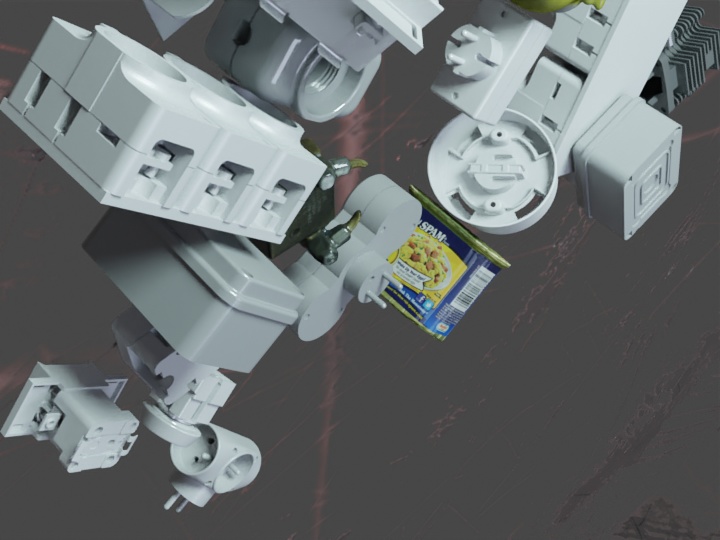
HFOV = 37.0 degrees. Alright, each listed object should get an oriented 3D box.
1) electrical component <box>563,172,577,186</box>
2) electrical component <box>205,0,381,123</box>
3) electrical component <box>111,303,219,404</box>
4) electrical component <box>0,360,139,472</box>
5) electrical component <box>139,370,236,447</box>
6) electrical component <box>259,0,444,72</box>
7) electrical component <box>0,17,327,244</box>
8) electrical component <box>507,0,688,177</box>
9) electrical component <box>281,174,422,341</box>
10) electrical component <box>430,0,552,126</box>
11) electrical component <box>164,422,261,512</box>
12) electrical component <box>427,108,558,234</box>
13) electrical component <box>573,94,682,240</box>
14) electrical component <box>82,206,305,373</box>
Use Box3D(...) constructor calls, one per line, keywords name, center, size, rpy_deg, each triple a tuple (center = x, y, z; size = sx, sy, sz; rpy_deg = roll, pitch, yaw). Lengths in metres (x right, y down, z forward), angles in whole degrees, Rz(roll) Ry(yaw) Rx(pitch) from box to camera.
Box3D(name="electrical component", center=(0.233, -0.131, 1.040), size=(0.079, 0.043, 0.077), rpy_deg=(-38, 150, -24))
Box3D(name="electrical component", center=(-0.034, -0.125, 0.628), size=(0.095, 0.059, 0.053), rpy_deg=(2, 123, -57))
Box3D(name="electrical component", center=(-0.113, 0.034, 0.711), size=(0.089, 0.056, 0.050), rpy_deg=(-37, 150, -24))
Box3D(name="electrical component", center=(-0.178, 0.092, 0.679), size=(0.081, 0.064, 0.042), rpy_deg=(5, 120, -57))
Box3D(name="electrical component", center=(-0.127, 0.094, 0.777), size=(0.055, 0.048, 0.066), rpy_deg=(-58, 153, -1))
Box3D(name="electrical component", center=(-0.023, -0.160, 0.541), size=(0.121, 0.078, 0.063), rpy_deg=(34, 126, -31))
Box3D(name="electrical component", center=(-0.095, -0.072, 0.568), size=(0.061, 0.089, 0.150), rpy_deg=(-57, 152, 12))
Box3D(name="electrical component", center=(0.198, -0.177, 0.910), size=(0.105, 0.060, 0.186), rpy_deg=(-19, 139, -46))
Box3D(name="electrical component", center=(0.000, 0.000, 0.819), size=(0.138, 0.074, 0.052), rpy_deg=(-49, 153, -3))
Box3D(name="electrical component", center=(0.087, -0.156, 0.784), size=(0.076, 0.047, 0.083), rpy_deg=(3, 122, -58))
Box3D(name="electrical component", center=(-0.126, 0.163, 0.864), size=(0.079, 0.044, 0.077), rpy_deg=(-50, 153, -2))
Box3D(name="electrical component", center=(0.110, -0.078, 0.867), size=(0.099, 0.099, 0.064), rpy_deg=(-51, 159, 2))
Box3D(name="electrical component", center=(0.233, -0.089, 0.940), size=(0.078, 0.057, 0.113), rpy_deg=(-45, 153, -10))
Box3D(name="electrical component", center=(-0.097, 0.001, 0.632), size=(0.057, 0.113, 0.078), rpy_deg=(-51, 153, 8))
